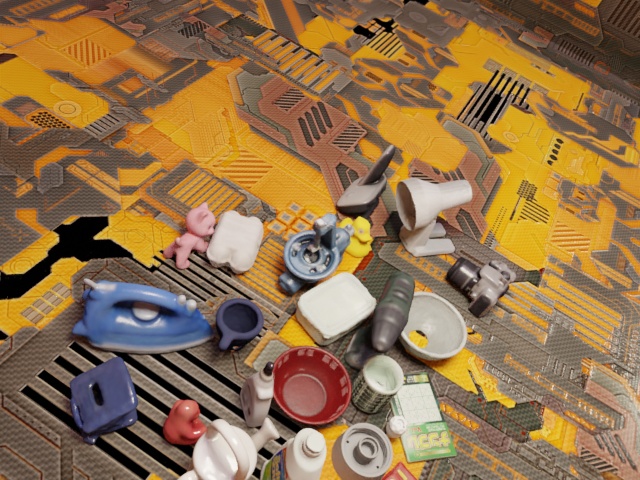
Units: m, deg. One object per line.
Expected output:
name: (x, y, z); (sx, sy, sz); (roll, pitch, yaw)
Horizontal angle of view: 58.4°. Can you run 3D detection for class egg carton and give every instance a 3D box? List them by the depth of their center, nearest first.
egg carton: (-0.186, 0.004, 1.270); (0.107, 0.069, 0.150); (17, 47, -7)

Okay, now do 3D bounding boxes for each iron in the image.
iron: (-0.315, 0.129, 1.062); (0.259, 0.141, 0.118); (8, 48, -14)

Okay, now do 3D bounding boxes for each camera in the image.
camera: (0.390, 0.091, 1.395); (0.136, 0.101, 0.143); (39, 48, 14)

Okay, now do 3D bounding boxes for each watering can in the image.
watering can: (-0.146, 0.341, 0.906); (0.101, 0.194, 0.173); (34, 47, 10)

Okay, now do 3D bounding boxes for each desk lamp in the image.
desk lamp: (0.267, -0.063, 1.404); (0.204, 0.213, 0.117); (-5, 52, -24)

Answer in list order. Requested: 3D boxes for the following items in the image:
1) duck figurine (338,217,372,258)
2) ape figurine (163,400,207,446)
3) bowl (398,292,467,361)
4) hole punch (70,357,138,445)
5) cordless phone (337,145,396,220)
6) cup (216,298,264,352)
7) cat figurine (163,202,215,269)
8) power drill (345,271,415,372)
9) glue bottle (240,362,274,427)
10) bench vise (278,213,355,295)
duck figurine: (0.090, -0.021, 1.387); (0.078, 0.086, 0.104); (-14, 57, -30)
ape figurine: (-0.228, 0.305, 0.977); (0.076, 0.092, 0.077); (-10, 55, -28)
bowl: (0.232, 0.200, 1.257); (0.168, 0.074, 0.167); (11, 48, -12)
hole punch: (-0.363, 0.267, 0.958); (0.101, 0.091, 0.108); (-14, 57, -30)
cordless phone: (0.124, -0.151, 1.444); (0.094, 0.185, 0.148); (29, 47, 5)
cup: (-0.166, 0.183, 1.104); (0.091, 0.095, 0.118); (26, 46, 2)
cat figurine: (-0.271, -0.019, 1.224); (0.067, 0.117, 0.128); (33, 47, 9)
power drill: (0.122, 0.178, 1.142); (0.075, 0.208, 0.230); (26, 46, 3)
glue bottle: (-0.104, 0.261, 1.007); (0.037, 0.173, 0.078); (-2, 52, -22)
bench vise: (0.001, -0.001, 1.243); (0.121, 0.219, 0.208); (28, 47, 5)
